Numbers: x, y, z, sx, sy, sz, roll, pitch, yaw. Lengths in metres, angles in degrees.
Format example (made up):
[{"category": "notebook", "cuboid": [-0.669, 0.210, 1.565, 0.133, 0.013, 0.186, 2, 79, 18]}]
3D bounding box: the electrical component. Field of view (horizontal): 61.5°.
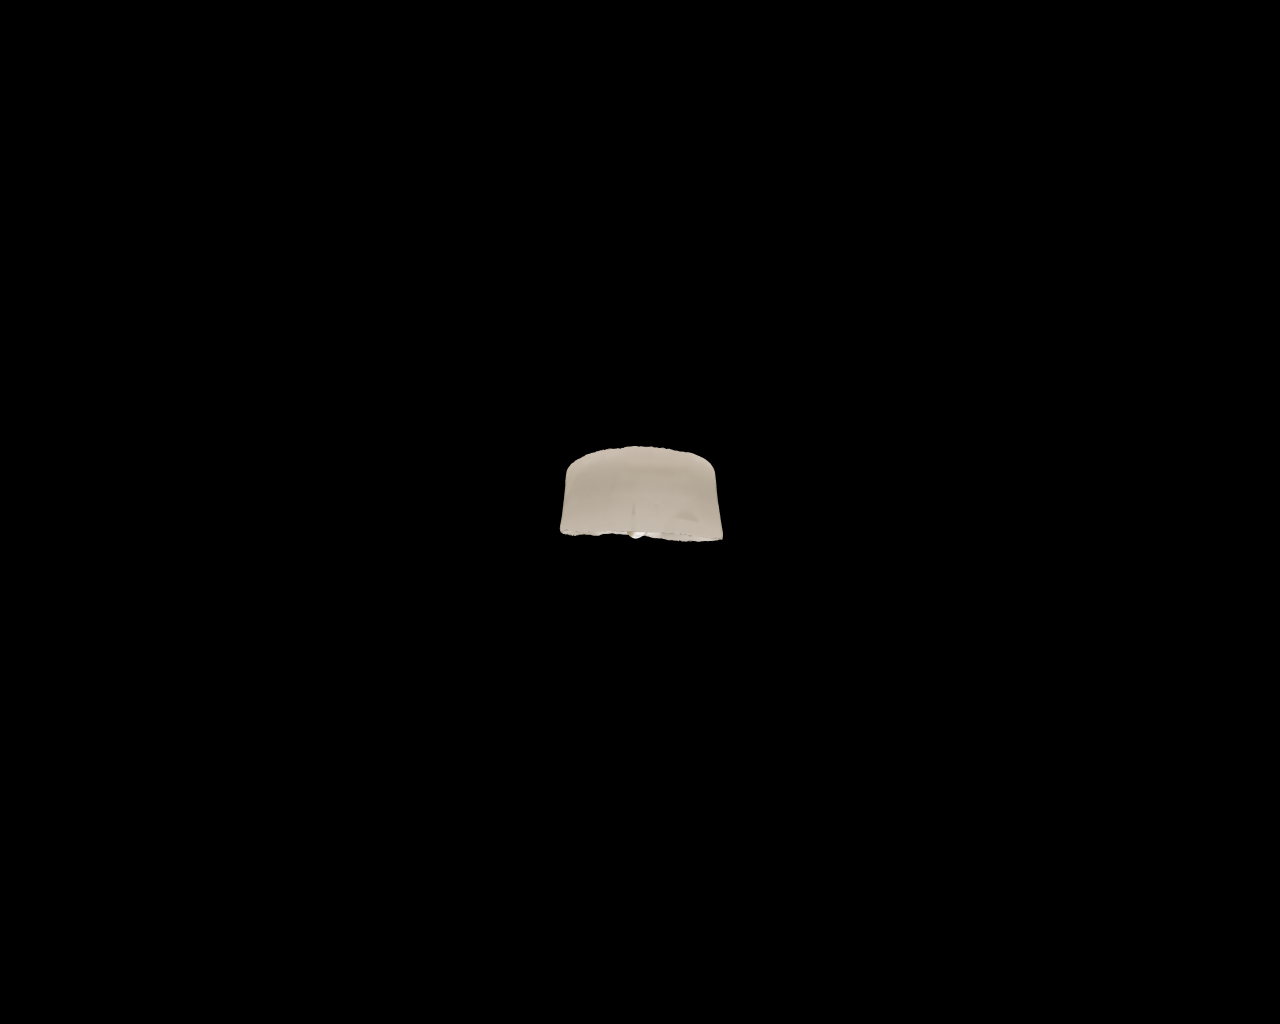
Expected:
[{"category": "electrical component", "cuboid": [0.001, -0.003, 0.650, 0.099, 0.064, 0.099, 0, -16, 0]}]
